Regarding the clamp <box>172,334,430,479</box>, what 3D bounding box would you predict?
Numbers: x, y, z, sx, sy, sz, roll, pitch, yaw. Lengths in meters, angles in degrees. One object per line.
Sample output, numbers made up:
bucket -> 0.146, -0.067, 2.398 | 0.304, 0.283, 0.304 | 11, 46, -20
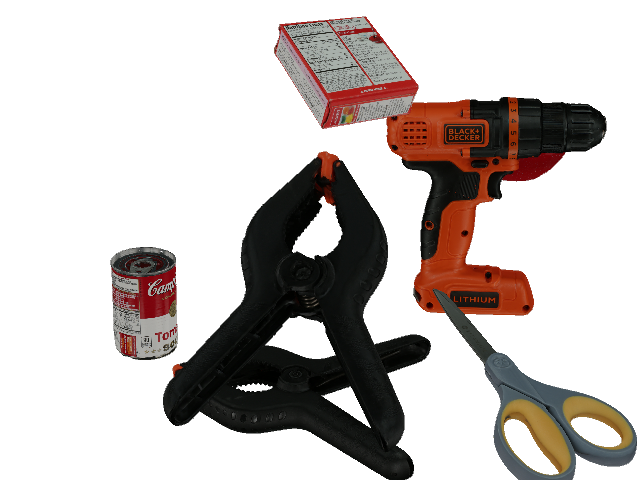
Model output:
clamp -> -0.012, 0.116, 0.856 | 0.210, 0.036, 0.164 | 8, 30, 15

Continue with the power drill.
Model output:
power drill -> 0.150, -0.031, 0.925 | 0.184, 0.188, 0.057 | 1, 15, 9

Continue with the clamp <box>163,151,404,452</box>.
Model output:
clamp -> 0.001, 0.032, 0.557 | 0.120, 0.171, 0.039 | 16, -27, 9

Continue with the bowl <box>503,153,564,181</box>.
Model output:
bowl -> 0.217, -0.111, 1.253 | 0.162, 0.055, 0.162 | 5, 23, -2

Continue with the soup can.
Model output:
soup can -> -0.186, 0.067, 1.128 | 0.068, 0.102, 0.068 | 1, 23, -1

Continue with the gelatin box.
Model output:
gelatin box -> 0.017, -0.123, 0.771 | 0.073, 0.089, 0.030 | -12, -38, -25

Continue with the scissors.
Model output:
scissors -> 0.139, 0.089, 0.702 | 0.096, 0.016, 0.202 | 0, 33, -6
